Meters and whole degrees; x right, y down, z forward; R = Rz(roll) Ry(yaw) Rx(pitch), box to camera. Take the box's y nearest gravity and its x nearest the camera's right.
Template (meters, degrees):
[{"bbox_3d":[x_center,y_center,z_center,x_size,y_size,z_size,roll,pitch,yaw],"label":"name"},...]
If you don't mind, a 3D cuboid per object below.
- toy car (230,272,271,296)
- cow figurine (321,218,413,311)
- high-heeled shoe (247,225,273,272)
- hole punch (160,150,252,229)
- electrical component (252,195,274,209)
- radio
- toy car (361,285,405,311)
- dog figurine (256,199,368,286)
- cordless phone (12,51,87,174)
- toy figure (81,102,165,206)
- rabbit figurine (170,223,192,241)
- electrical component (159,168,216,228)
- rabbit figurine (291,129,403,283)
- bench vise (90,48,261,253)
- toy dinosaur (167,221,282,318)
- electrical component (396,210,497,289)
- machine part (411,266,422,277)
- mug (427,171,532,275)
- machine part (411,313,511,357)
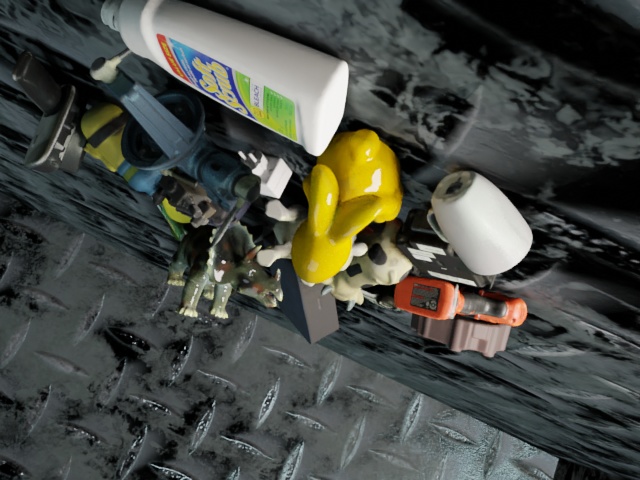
[{"bbox_3d":[-0.176,0.073,1.152,0.089,0.053,0.202,40,146,-24],"label":"toy car"},{"bbox_3d":[0.074,0.043,0.860,0.085,0.127,0.195,34,160,-17],"label":"cow figurine"},{"bbox_3d":[-0.082,0.054,1.131,0.145,0.086,0.248,54,-166,23],"label":"high-heeled shoe"},{"bbox_3d":[-0.167,-0.079,0.863,0.142,0.115,0.092,21,172,14],"label":"hole punch"},{"bbox_3d":[-0.113,-0.080,0.934,0.094,0.021,0.063,21,164,16],"label":"electrical component"},{"bbox_3d":[-0.036,0.084,1.050,0.131,0.073,0.229,42,151,41],"label":"radio"},{"bbox_3d":[0.089,0.077,1.043,0.202,0.073,0.056,19,160,20],"label":"toy car"},{"bbox_3d":[-0.003,-0.007,0.868,0.172,0.121,0.190,24,-171,9],"label":"dog figurine"},{"bbox_3d":[-0.423,-0.187,0.817,0.089,0.146,0.184,18,168,0],"label":"cordless phone"},{"bbox_3d":[-0.303,-0.142,0.868,0.180,0.082,0.089,48,140,-5],"label":"toy figure"},{"bbox_3d":[-0.265,-0.006,1.218,0.170,0.121,0.159,23,158,-2],"label":"rabbit figurine"},{"bbox_3d":[-0.193,-0.061,0.778,0.102,0.045,0.078,46,-163,16],"label":"electrical component"},{"bbox_3d":[0.027,-0.030,0.612,0.122,0.173,0.162,30,168,-1],"label":"rabbit figurine"},{"bbox_3d":[-0.179,-0.125,0.657,0.224,0.129,0.240,46,177,32],"label":"bench vise"},{"bbox_3d":[-0.213,0.031,1.036,0.131,0.192,0.405,19,-174,-33],"label":"toy dinosaur"},{"bbox_3d":[0.173,0.009,0.727,0.115,0.058,0.134,11,159,34],"label":"electrical component"},{"bbox_3d":[0.135,0.041,0.929,0.084,0.039,0.139,36,165,-9],"label":"machine part"},{"bbox_3d":[0.166,-0.026,0.601,0.107,0.081,0.110,48,160,-29],"label":"mug"},{"bbox_3d":[0.255,0.157,0.980,0.179,0.056,0.179,11,-175,-1],"label":"machine part"}]
